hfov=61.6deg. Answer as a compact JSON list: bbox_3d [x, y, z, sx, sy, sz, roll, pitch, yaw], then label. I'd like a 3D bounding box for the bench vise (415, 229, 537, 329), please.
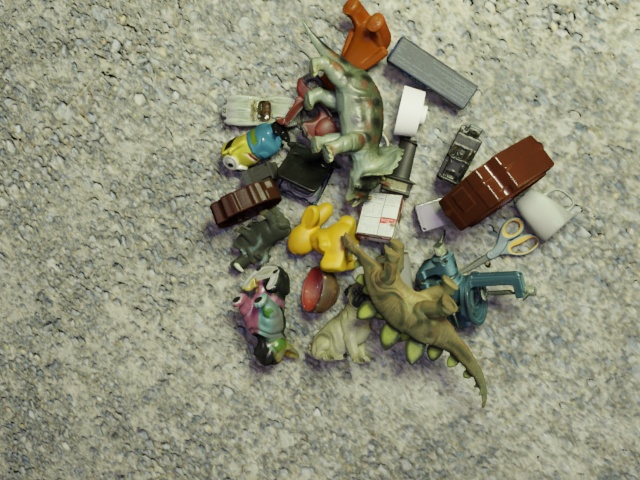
[{"bbox_3d":[0.340,0.094,1.170,0.241,0.129,0.223,-6,107,36],"label":"bench vise"}]

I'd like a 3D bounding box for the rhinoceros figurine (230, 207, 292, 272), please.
[{"bbox_3d":[-0.149,0.003,1.311,0.190,0.073,0.112,-39,87,20],"label":"rhinoceros figurine"}]

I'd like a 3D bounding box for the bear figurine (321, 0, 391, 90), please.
[{"bbox_3d":[0.064,-0.413,1.204,0.196,0.131,0.120,-45,61,8],"label":"bear figurine"}]

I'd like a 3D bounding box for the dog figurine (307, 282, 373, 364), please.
[{"bbox_3d":[0.053,0.192,1.285,0.172,0.121,0.190,0,81,9],"label":"dog figurine"}]

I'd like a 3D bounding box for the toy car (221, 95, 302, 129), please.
[{"bbox_3d":[-0.142,-0.307,1.290,0.202,0.056,0.073,5,96,11],"label":"toy car"}]

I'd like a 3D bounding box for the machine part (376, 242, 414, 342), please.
[{"bbox_3d":[0.181,0.116,1.250,0.079,0.079,0.243,-9,93,13],"label":"machine part"}]

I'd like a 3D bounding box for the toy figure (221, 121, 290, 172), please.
[{"bbox_3d":[-0.156,-0.223,1.277,0.180,0.089,0.082,-27,118,26],"label":"toy figure"}]

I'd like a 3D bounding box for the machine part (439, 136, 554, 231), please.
[{"bbox_3d":[0.362,-0.111,1.107,0.087,0.201,0.201,54,147,9],"label":"machine part"}]

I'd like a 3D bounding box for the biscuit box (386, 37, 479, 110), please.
[{"bbox_3d":[0.244,-0.365,1.182,0.203,0.059,0.062,33,102,-4],"label":"biscuit box"}]

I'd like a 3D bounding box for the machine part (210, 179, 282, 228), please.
[{"bbox_3d":[-0.174,-0.086,1.259,0.179,0.179,0.056,-24,88,13],"label":"machine part"}]

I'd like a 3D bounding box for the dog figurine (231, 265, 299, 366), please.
[{"bbox_3d":[-0.115,0.194,1.311,0.109,0.191,0.219,-4,125,30],"label":"dog figurine"}]

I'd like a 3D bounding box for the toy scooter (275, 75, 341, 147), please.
[{"bbox_3d":[-0.022,-0.275,1.229,0.135,0.075,0.183,-34,117,2],"label":"toy scooter"}]

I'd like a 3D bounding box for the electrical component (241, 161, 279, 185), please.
[{"bbox_3d":[-0.159,-0.147,1.302,0.119,0.075,0.047,-21,91,17],"label":"electrical component"}]

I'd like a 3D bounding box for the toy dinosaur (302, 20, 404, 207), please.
[{"bbox_3d":[0.072,-0.275,1.147,0.192,0.131,0.404,-7,92,-21],"label":"toy dinosaur"}]

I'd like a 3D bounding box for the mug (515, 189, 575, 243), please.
[{"bbox_3d":[0.487,-0.067,1.165,0.107,0.081,0.109,45,108,15],"label":"mug"}]

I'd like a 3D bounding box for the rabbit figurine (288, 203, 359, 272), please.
[{"bbox_3d":[-0.003,-0.004,1.262,0.173,0.122,0.162,3,103,31],"label":"rabbit figurine"}]

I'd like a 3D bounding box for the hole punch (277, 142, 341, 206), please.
[{"bbox_3d":[-0.034,-0.154,1.275,0.142,0.092,0.116,26,65,11],"label":"hole punch"}]

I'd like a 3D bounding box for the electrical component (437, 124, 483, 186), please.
[{"bbox_3d":[0.308,-0.186,1.174,0.058,0.115,0.134,27,102,6],"label":"electrical component"}]

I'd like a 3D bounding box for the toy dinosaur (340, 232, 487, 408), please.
[{"bbox_3d":[0.207,0.159,1.146,0.471,0.105,0.198,43,124,11],"label":"toy dinosaur"}]

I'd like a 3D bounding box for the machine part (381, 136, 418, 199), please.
[{"bbox_3d":[0.190,-0.169,1.242,0.084,0.039,0.138,15,100,19],"label":"machine part"}]
